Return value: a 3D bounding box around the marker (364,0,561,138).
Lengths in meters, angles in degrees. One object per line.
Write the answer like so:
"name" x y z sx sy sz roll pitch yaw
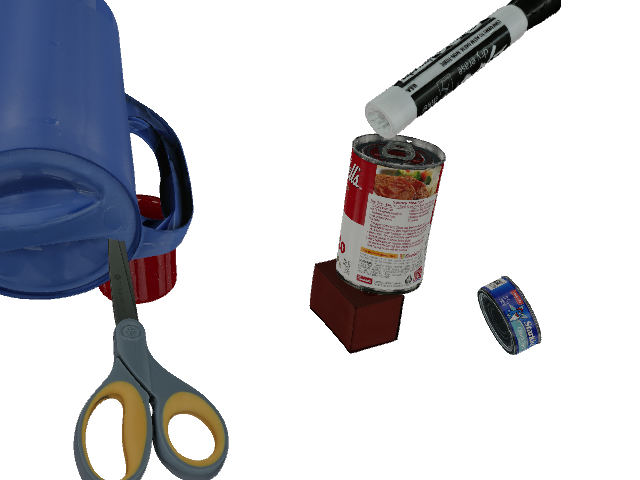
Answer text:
"marker" 0.069 -0.087 0.493 0.121 0.020 0.020 -38 17 -23

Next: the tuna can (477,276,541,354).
"tuna can" 0.212 0.085 1.203 0.033 0.086 0.086 -26 3 -7

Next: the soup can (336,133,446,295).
"soup can" 0.050 -0.020 0.783 0.068 0.102 0.068 6 24 -3

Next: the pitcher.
"pitcher" -0.188 -0.083 0.767 0.145 0.243 0.149 -22 -46 11

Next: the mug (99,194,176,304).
"mug" -0.190 0.017 1.073 0.093 0.081 0.117 6 32 8

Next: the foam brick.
"foam brick" 0.032 0.055 0.964 0.052 0.051 0.078 -13 36 -27

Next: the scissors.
"scissors" -0.098 0.069 0.648 0.096 0.201 0.016 13 -45 -10
